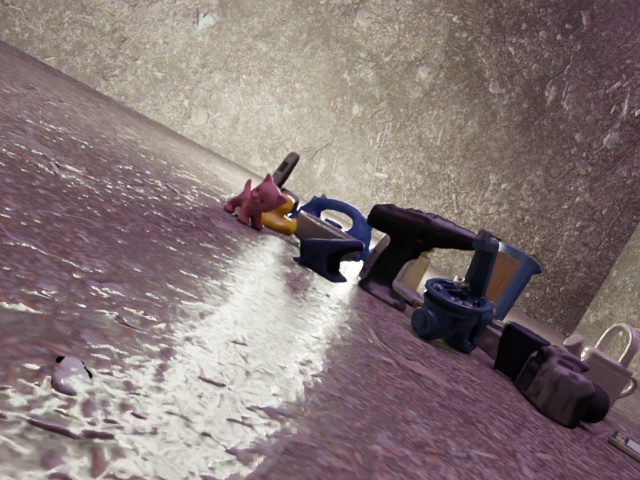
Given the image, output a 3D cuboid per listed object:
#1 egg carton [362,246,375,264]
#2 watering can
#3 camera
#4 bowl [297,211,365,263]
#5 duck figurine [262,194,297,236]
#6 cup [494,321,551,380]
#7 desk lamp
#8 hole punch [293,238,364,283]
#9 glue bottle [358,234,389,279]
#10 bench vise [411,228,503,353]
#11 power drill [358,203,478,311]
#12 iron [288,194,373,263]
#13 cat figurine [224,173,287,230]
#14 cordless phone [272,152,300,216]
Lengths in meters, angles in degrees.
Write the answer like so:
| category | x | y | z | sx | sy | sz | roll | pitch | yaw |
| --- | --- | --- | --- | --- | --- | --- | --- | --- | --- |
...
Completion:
| category | x | y | z | sx | sy | sz | roll | pitch | yaw |
| --- | --- | --- | --- | --- | --- | --- | --- | --- | --- |
| egg carton | 0.182 | 0.074 | 1.500 | 0.151 | 0.069 | 0.107 | 24 | 7 | -38 |
| watering can | 0.574 | 0.254 | 1.164 | 0.173 | 0.194 | 0.100 | 25 | 7 | -30 |
| camera | 0.422 | 0.249 | 0.958 | 0.137 | 0.101 | 0.143 | 28 | 6 | -3 |
| bowl | 0.012 | 0.005 | 1.279 | 0.167 | 0.075 | 0.167 | 28 | 6 | -3 |
| duck figurine | -0.089 | -0.064 | 1.341 | 0.105 | 0.086 | 0.077 | 24 | 7 | -38 |
| cup | 0.376 | 0.214 | 1.077 | 0.118 | 0.095 | 0.091 | 23 | 8 | -45 |
| desk lamp | 0.251 | 0.042 | 1.394 | 0.118 | 0.213 | 0.202 | 25 | 7 | -32 |
| hole punch | 0.017 | 0.022 | 1.069 | 0.101 | 0.091 | 0.109 | 30 | 6 | 18 |
| glue bottle | 0.148 | 0.021 | 1.291 | 0.037 | 0.173 | 0.078 | 26 | 6 | -18 |
| bench vise | 0.268 | 0.088 | 1.048 | 0.121 | 0.220 | 0.208 | 31 | 6 | 26 |
| power drill | 0.182 | 0.033 | 1.175 | 0.229 | 0.208 | 0.076 | 30 | 6 | 11 |
| iron | 0.027 | -0.043 | 1.428 | 0.257 | 0.141 | 0.119 | 31 | 7 | 27 |
| cat figurine | -0.130 | -0.089 | 1.207 | 0.067 | 0.118 | 0.127 | 23 | 8 | -44 |
| cordless phone | -0.097 | -0.147 | 1.535 | 0.094 | 0.185 | 0.147 | 24 | 7 | -38 |
